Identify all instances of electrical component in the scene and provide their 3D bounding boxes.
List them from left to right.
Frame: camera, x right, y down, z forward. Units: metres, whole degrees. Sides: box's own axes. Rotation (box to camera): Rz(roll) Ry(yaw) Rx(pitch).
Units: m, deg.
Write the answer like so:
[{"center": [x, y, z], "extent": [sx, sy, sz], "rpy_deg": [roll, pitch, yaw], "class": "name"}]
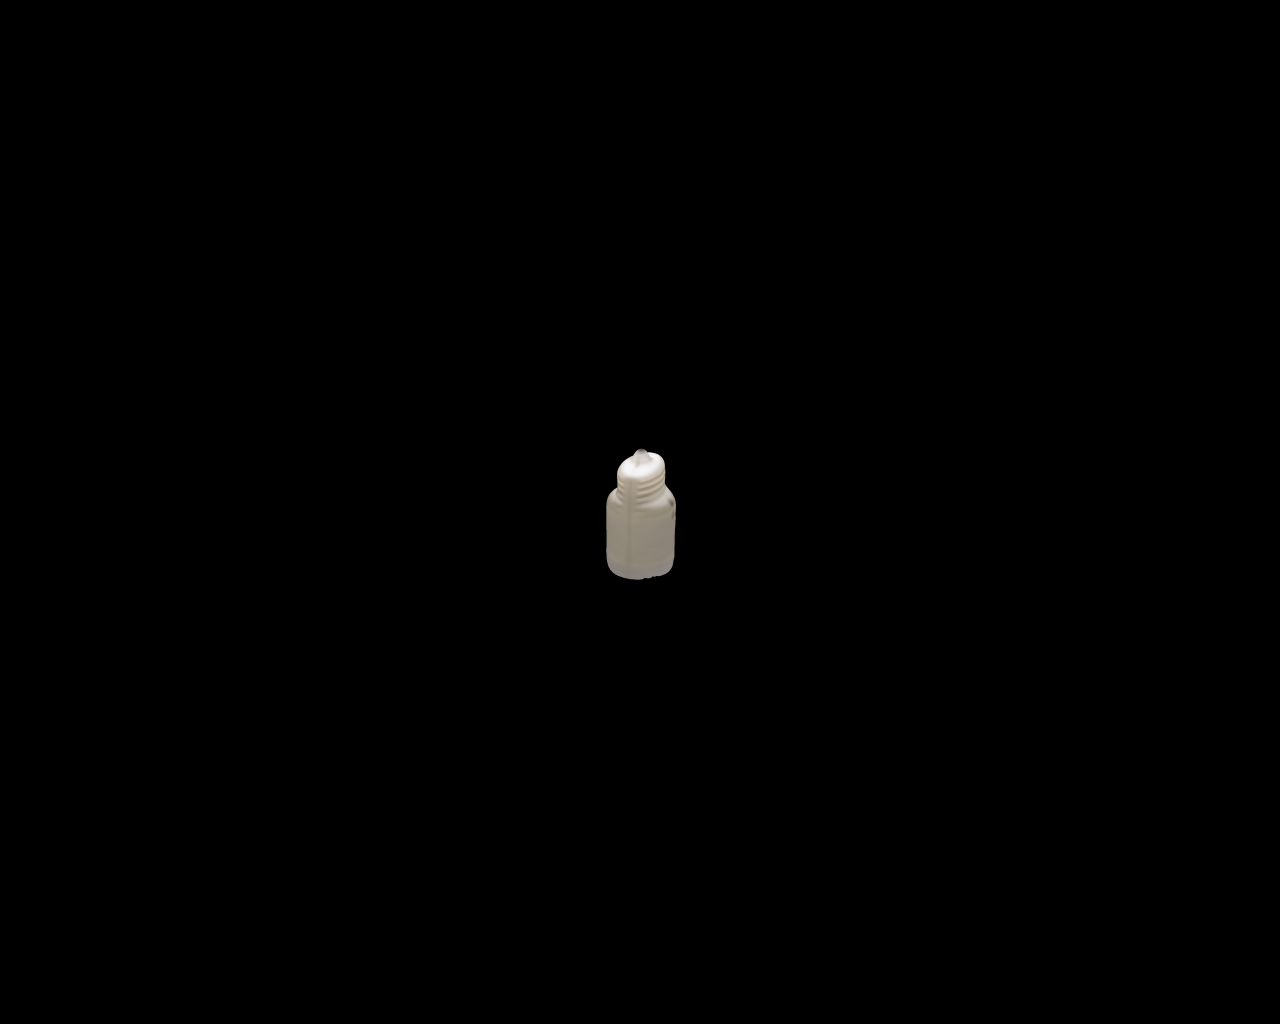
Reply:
[{"center": [0.001, -0.003, 0.650], "extent": [0.043, 0.080, 0.043], "rpy_deg": [0, 27, 0], "class": "electrical component"}]
